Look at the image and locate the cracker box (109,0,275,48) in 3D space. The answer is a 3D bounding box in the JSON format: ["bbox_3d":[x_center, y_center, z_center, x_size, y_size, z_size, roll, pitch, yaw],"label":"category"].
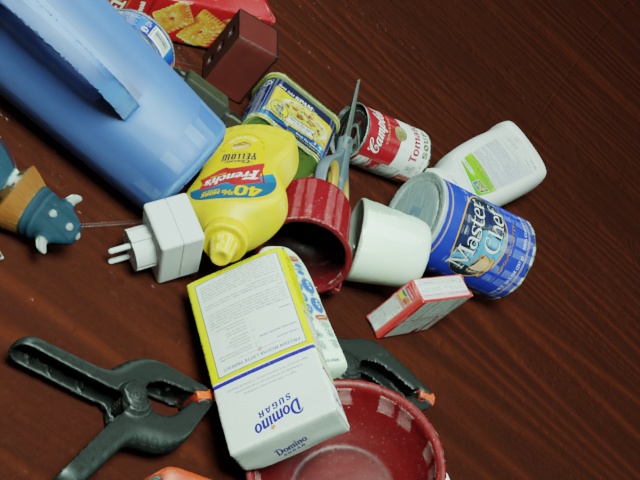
[{"bbox_3d":[-0.169,-0.297,1.159,0.213,0.072,0.164,4,53,-42],"label":"cracker box"}]

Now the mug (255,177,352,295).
[{"bbox_3d":[-0.007,0.001,1.042,0.117,0.093,0.081,58,23,-30],"label":"mug"}]

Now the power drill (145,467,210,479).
[{"bbox_3d":[-0.077,0.265,0.741,0.184,0.057,0.187,28,40,-25],"label":"power drill"}]

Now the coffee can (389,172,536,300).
[{"bbox_3d":[0.155,-0.003,1.189,0.140,0.103,0.103,23,42,-30],"label":"coffee can"}]

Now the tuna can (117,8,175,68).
[{"bbox_3d":[-0.184,-0.175,1.018,0.086,0.086,0.033,38,38,-13],"label":"tuna can"}]

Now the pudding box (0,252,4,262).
[{"bbox_3d":[-0.280,0.041,0.715,0.039,0.090,0.113,50,36,4],"label":"pudding box"}]

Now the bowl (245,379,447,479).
[{"bbox_3d":[0.020,0.195,0.872,0.162,0.055,0.162,1,50,-1],"label":"bowl"}]

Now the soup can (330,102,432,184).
[{"bbox_3d":[0.071,-0.110,1.234,0.102,0.069,0.068,18,45,-35],"label":"soup can"}]

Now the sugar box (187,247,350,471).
[{"bbox_3d":[-0.046,0.095,0.880,0.048,0.093,0.176,61,7,-52],"label":"sugar box"}]

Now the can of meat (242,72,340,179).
[{"bbox_3d":[-0.036,-0.117,1.141,0.102,0.058,0.084,37,39,-14],"label":"can of meat"}]

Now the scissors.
[{"bbox_3d":[0.020,-0.102,1.137,0.096,0.016,0.201,49,44,-64],"label":"scissors"}]

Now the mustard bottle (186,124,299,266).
[{"bbox_3d":[-0.076,-0.038,0.983,0.096,0.058,0.191,-1,34,7],"label":"mustard bottle"}]

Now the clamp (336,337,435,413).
[{"bbox_3d":[0.013,0.129,0.977,0.209,0.036,0.164,28,42,-19],"label":"clamp"}]

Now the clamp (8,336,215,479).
[{"bbox_3d":[-0.156,0.119,0.813,0.171,0.039,0.120,-4,64,-54],"label":"clamp"}]

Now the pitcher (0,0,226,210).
[{"bbox_3d":[-0.200,-0.140,0.928,0.242,0.145,0.149,43,37,-11],"label":"pitcher"}]

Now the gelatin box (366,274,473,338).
[{"bbox_3d":[0.102,0.067,1.095,0.089,0.073,0.030,-4,60,-47],"label":"gelatin box"}]

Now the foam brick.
[{"bbox_3d":[-0.086,-0.197,1.147,0.051,0.078,0.053,24,41,-27],"label":"foam brick"}]

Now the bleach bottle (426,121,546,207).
[{"bbox_3d":[0.186,-0.080,1.329,0.250,0.068,0.102,-21,72,-50],"label":"bleach bottle"}]
